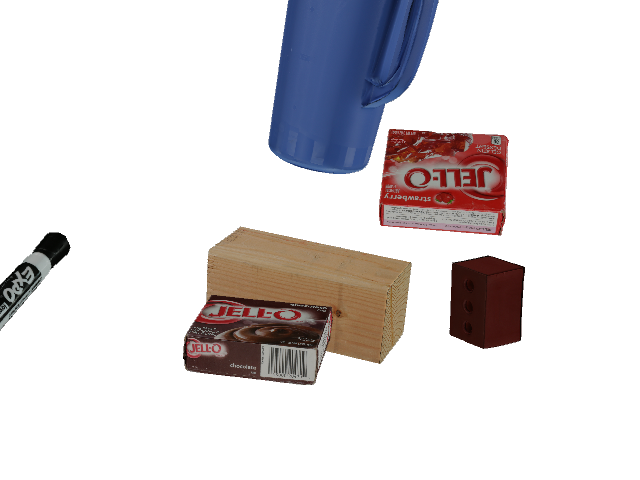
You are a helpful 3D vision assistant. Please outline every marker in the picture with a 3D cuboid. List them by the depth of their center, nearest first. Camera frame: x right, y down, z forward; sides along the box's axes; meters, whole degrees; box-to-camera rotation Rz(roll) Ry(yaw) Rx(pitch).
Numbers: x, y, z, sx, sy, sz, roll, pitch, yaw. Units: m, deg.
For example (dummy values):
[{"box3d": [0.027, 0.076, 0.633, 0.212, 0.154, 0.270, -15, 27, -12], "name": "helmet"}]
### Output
[{"box3d": [-0.189, 0.031, 0.660, 0.020, 0.020, 0.121, 0, 32, 20], "name": "marker"}]

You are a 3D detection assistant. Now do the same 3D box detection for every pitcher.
[{"box3d": [0.028, -0.192, 1.074, 0.145, 0.243, 0.149, 12, 19, -2], "name": "pitcher"}]

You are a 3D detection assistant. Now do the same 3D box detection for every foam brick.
[{"box3d": [0.163, 0.060, 1.046, 0.051, 0.078, 0.053, -11, 19, -33], "name": "foam brick"}]

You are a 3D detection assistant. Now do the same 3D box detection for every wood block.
[{"box3d": [-0.015, 0.058, 1.179, 0.206, 0.091, 0.090, 12, 23, 18], "name": "wood block"}]

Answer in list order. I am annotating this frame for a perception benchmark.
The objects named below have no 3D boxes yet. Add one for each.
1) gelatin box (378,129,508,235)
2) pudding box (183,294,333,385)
[{"box3d": [0.089, -0.044, 0.770, 0.089, 0.073, 0.030, 4, -37, 7], "name": "gelatin box"}, {"box3d": [-0.051, 0.083, 0.908, 0.113, 0.039, 0.090, 7, 21, 6], "name": "pudding box"}]
